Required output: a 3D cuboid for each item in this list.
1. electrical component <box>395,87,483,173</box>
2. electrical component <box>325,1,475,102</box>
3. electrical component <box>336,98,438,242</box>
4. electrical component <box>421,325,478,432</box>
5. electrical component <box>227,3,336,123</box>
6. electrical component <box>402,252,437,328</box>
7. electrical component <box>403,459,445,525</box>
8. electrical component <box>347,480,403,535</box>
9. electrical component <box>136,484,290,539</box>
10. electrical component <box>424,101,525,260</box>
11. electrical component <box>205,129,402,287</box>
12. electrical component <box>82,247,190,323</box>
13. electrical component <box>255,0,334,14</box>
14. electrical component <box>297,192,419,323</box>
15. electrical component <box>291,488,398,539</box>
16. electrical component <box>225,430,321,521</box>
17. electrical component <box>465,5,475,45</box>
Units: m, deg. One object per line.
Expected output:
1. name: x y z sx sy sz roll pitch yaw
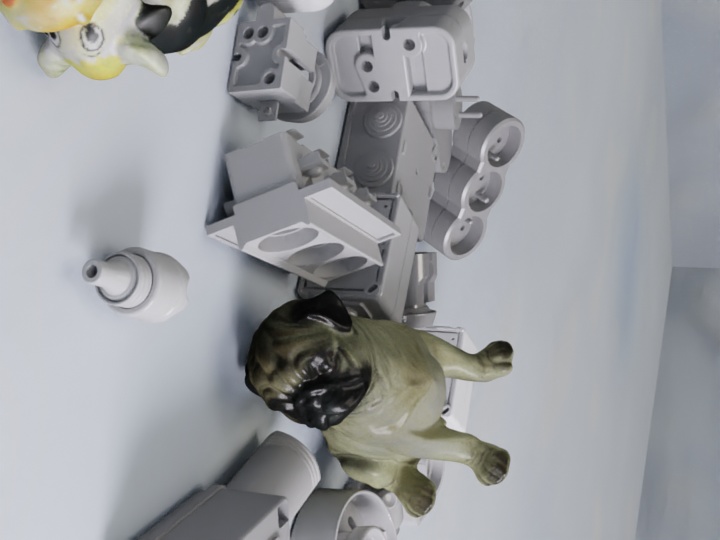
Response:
1. electrical component: 0.061 -0.132 0.865 0.138 0.074 0.052 70 29 -53
2. electrical component: 0.031 -0.156 0.768 0.059 0.095 0.053 -57 144 -52
3. electrical component: 0.022 -0.075 0.818 0.099 0.048 0.099 50 47 -60
4. electrical component: 0.061 0.101 0.920 0.061 0.062 0.096 52 45 -59
5. electrical component: -0.046 -0.117 0.645 0.055 0.048 0.066 29 66 -58
6. electrical component: 0.030 0.016 0.840 0.078 0.058 0.057 -8 97 -69
7. electrical component: 0.034 0.154 0.865 0.050 0.056 0.089 -31 121 -65
8. electrical component: 0.012 0.192 0.830 0.043 0.043 0.062 -51 139 -57
9. electrical component: -0.081 0.185 0.570 0.109 0.056 0.108 -30 120 -65
10. electrical component: 0.087 -0.086 0.956 0.052 0.074 0.138 -1 120 -44
11. electrical component: -0.034 -0.036 0.655 0.121 0.079 0.063 28 44 -67
12. electrical component: -0.109 0.005 0.510 0.061 0.035 0.035 23 71 -65
13. electrical component: -0.035 -0.203 0.651 0.059 0.054 0.095 65 34 -50
14. electrical component: 0.000 0.000 0.751 0.061 0.062 0.096 55 42 -57
15. electrical component: -0.016 0.204 0.764 0.099 0.064 0.099 29 56 -54
16. electrical component: -0.053 0.130 0.655 0.081 0.043 0.043 -47 135 -60
17. electrical component: 0.060 -0.198 0.894 0.089 0.056 0.050 24 70 -68
